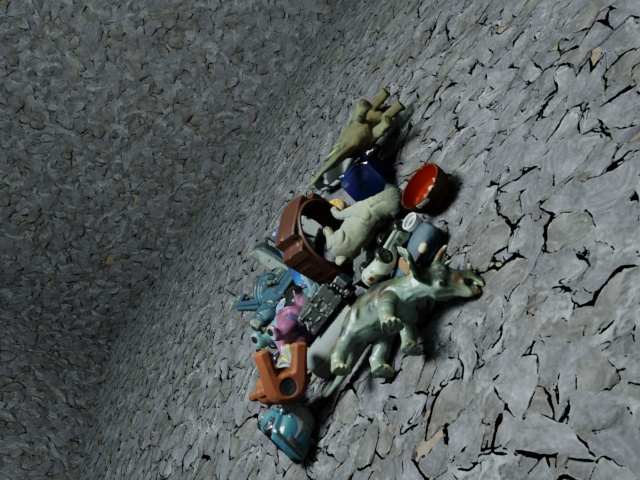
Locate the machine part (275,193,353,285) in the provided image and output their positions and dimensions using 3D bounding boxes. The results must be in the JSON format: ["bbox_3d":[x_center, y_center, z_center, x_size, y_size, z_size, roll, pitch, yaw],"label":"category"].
[{"bbox_3d":[-0.003,-0.004,1.352,0.087,0.201,0.201,-36,32,40],"label":"machine part"}]

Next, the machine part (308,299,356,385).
[{"bbox_3d":[0.039,0.215,1.165,0.243,0.079,0.079,-55,23,14],"label":"machine part"}]

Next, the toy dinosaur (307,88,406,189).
[{"bbox_3d":[0.104,-0.271,1.416,0.198,0.105,0.471,-50,-4,39],"label":"toy dinosaur"}]

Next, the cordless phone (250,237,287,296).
[{"bbox_3d":[-0.168,0.099,1.637,0.184,0.146,0.089,-50,16,17],"label":"cordless phone"}]

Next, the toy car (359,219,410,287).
[{"bbox_3d":[0.144,0.023,1.157,0.073,0.056,0.202,-46,4,42],"label":"toy car"}]

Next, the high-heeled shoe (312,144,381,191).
[{"bbox_3d":[0.086,-0.214,1.633,0.249,0.145,0.086,-18,71,20],"label":"high-heeled shoe"}]

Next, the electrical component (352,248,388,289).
[{"bbox_3d":[0.115,0.061,1.199,0.048,0.075,0.119,-40,27,41],"label":"electrical component"}]

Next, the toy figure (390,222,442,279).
[{"bbox_3d":[0.191,0.038,1.086,0.058,0.064,0.154,34,101,28],"label":"toy figure"}]

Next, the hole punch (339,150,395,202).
[{"bbox_3d":[0.126,-0.146,1.377,0.142,0.115,0.092,-40,38,40],"label":"hole punch"}]

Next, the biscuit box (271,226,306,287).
[{"bbox_3d":[-0.058,0.047,1.457,0.059,0.063,0.203,-43,63,31],"label":"biscuit box"}]

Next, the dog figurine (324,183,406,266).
[{"bbox_3d":[0.116,-0.032,1.263,0.191,0.121,0.172,-22,56,44],"label":"dog figurine"}]

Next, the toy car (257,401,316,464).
[{"bbox_3d":[-0.062,0.398,1.149,0.103,0.109,0.161,-43,6,-19],"label":"toy car"}]

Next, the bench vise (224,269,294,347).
[{"bbox_3d":[-0.167,0.181,1.551,0.241,0.128,0.223,-9,45,40],"label":"bench vise"}]

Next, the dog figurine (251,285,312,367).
[{"bbox_3d":[-0.046,0.216,1.323,0.219,0.191,0.108,-34,-3,-43],"label":"dog figurine"}]

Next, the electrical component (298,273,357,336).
[{"bbox_3d":[0.022,0.136,1.187,0.134,0.058,0.115,-53,-12,12],"label":"electrical component"}]

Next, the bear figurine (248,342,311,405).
[{"bbox_3d":[-0.094,0.295,1.169,0.196,0.120,0.132,149,111,-70],"label":"bear figurine"}]

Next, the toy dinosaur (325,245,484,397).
[{"bbox_3d":[0.115,0.148,1.031,0.405,0.131,0.192,-42,25,41],"label":"toy dinosaur"}]
